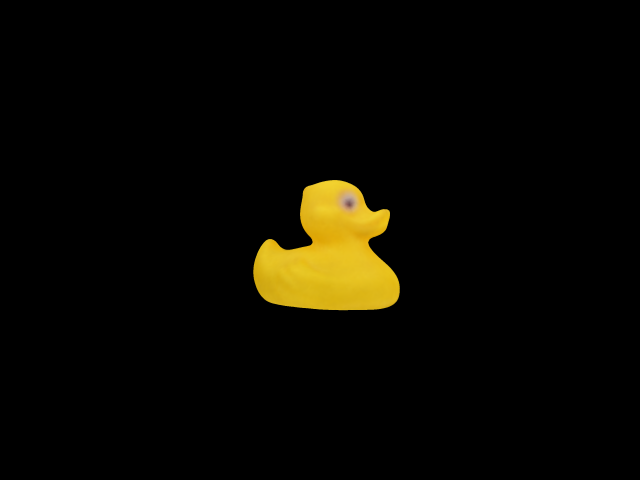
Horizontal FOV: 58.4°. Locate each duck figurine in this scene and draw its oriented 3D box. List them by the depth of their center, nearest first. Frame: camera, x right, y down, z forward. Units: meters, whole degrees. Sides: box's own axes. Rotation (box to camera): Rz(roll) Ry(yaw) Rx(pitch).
[{"bbox_3d":[0.004,0.001,0.400,0.104,0.086,0.078,1,4,20],"label":"duck figurine"}]
